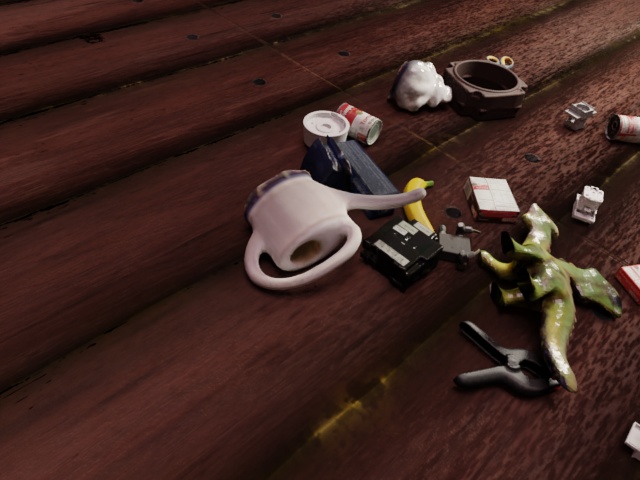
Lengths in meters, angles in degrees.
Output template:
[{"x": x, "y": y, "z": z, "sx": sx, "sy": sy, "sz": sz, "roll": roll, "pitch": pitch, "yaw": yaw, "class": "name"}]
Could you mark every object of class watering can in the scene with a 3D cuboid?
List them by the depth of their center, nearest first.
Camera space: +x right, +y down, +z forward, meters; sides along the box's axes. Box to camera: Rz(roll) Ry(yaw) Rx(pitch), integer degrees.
[{"x": 0.003, "y": -0.048, "z": 0.950, "sx": 0.350, "sy": 0.101, "sz": 0.228, "roll": -33, "pitch": 56, "yaw": -12, "class": "watering can"}]

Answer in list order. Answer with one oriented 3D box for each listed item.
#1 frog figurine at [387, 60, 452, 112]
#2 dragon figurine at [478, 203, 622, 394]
[{"x": 0.275, "y": -0.402, "z": 1.373, "sx": 0.160, "sy": 0.121, "sz": 0.139, "roll": 25, "pitch": 79, "yaw": 5, "class": "frog figurine"}, {"x": 0.429, "y": 0.084, "z": 0.904, "sx": 0.243, "sy": 0.119, "sz": 0.420, "roll": 5, "pitch": 44, "yaw": -14, "class": "dragon figurine"}]
